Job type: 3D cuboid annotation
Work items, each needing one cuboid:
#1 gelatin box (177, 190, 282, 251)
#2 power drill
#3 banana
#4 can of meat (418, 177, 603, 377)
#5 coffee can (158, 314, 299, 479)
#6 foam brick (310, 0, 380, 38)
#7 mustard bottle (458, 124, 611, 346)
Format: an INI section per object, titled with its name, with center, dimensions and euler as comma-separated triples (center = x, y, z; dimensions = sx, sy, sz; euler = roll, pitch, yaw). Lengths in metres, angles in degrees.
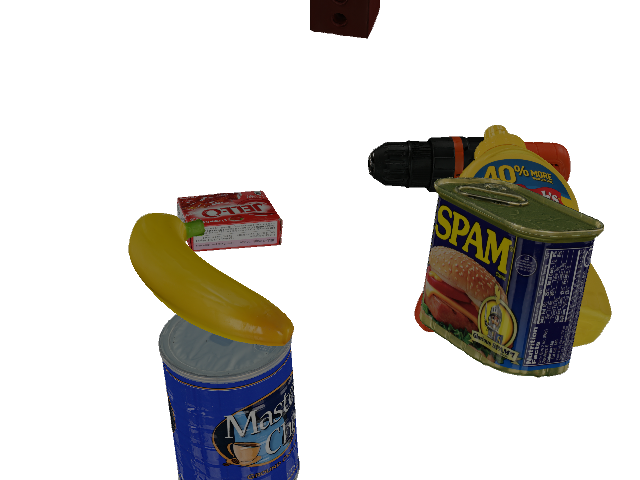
[gelatin box]
center = -0.087, -0.020, 1.019
dimensions = 0.089, 0.030, 0.073
euler = -5, 25, -15
[power drill]
center = 0.132, -0.006, 0.995
dimensions = 0.184, 0.188, 0.057
euler = 1, 25, -3
[banana]
center = -0.081, 0.017, 0.679
dimensions = 0.069, 0.037, 0.198
euler = -8, 24, -20
[can of meat]
center = 0.101, 0.018, 0.592
dimensions = 0.057, 0.084, 0.102
euler = -3, 20, -28
[coffee can]
center = -0.071, 0.131, 0.856
dimensions = 0.103, 0.140, 0.103
euler = -2, 32, 1
[foam brick]
center = 0.022, -0.217, 0.897
dimensions = 0.053, 0.078, 0.051
euler = 9, 46, 10
[mustard bottle]
center = 0.147, -0.012, 0.794
dimensions = 0.096, 0.191, 0.058
euler = 2, -39, -9
